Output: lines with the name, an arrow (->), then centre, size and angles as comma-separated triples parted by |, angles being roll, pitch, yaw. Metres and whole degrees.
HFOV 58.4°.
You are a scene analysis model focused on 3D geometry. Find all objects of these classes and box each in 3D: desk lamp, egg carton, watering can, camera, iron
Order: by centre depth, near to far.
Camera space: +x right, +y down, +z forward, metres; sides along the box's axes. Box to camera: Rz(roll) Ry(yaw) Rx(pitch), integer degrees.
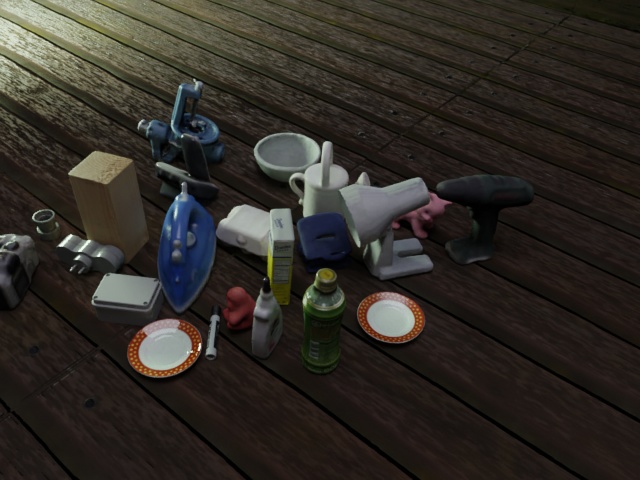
camera -> -0.637, 0.051, 1.101 | 0.137, 0.101, 0.143 | 2, 42, -2
iron -> -0.274, 0.007, 1.147 | 0.118, 0.141, 0.258 | -1, 42, -6
desk lamp -> 0.135, -0.028, 1.164 | 0.203, 0.214, 0.117 | -9, 43, -14
egg carton -> -0.144, -0.015, 1.236 | 0.150, 0.069, 0.107 | 19, 44, 17
watering can -> 0.022, -0.132, 1.285 | 0.173, 0.194, 0.100 | -7, 43, -12

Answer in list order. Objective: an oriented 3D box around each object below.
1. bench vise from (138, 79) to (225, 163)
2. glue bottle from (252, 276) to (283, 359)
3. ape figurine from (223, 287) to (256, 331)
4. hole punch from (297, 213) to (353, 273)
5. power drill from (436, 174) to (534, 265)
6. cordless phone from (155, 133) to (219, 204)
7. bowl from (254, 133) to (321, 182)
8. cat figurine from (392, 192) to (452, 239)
bench vise -> -0.345, -0.286, 1.409 | 0.207, 0.220, 0.121 | -7, 43, -12
glue bottle -> -0.093, 0.128, 1.002 | 0.037, 0.173, 0.078 | 15, 43, 12
ape figurine -> -0.152, 0.122, 1.066 | 0.076, 0.092, 0.078 | 11, 42, 8
hole punch -> 0.011, 0.004, 1.210 | 0.109, 0.091, 0.101 | -11, 44, -16
power drill -> 0.332, -0.050, 1.207 | 0.230, 0.208, 0.075 | -12, 44, -17
cordless phone -> -0.312, -0.176, 1.316 | 0.147, 0.185, 0.094 | 22, 45, 20
bowl -> -0.081, -0.196, 1.438 | 0.167, 0.075, 0.167 | 2, 42, -2
cat figurine -> 0.225, -0.071, 1.290 | 0.127, 0.118, 0.067 | 20, 44, 17
